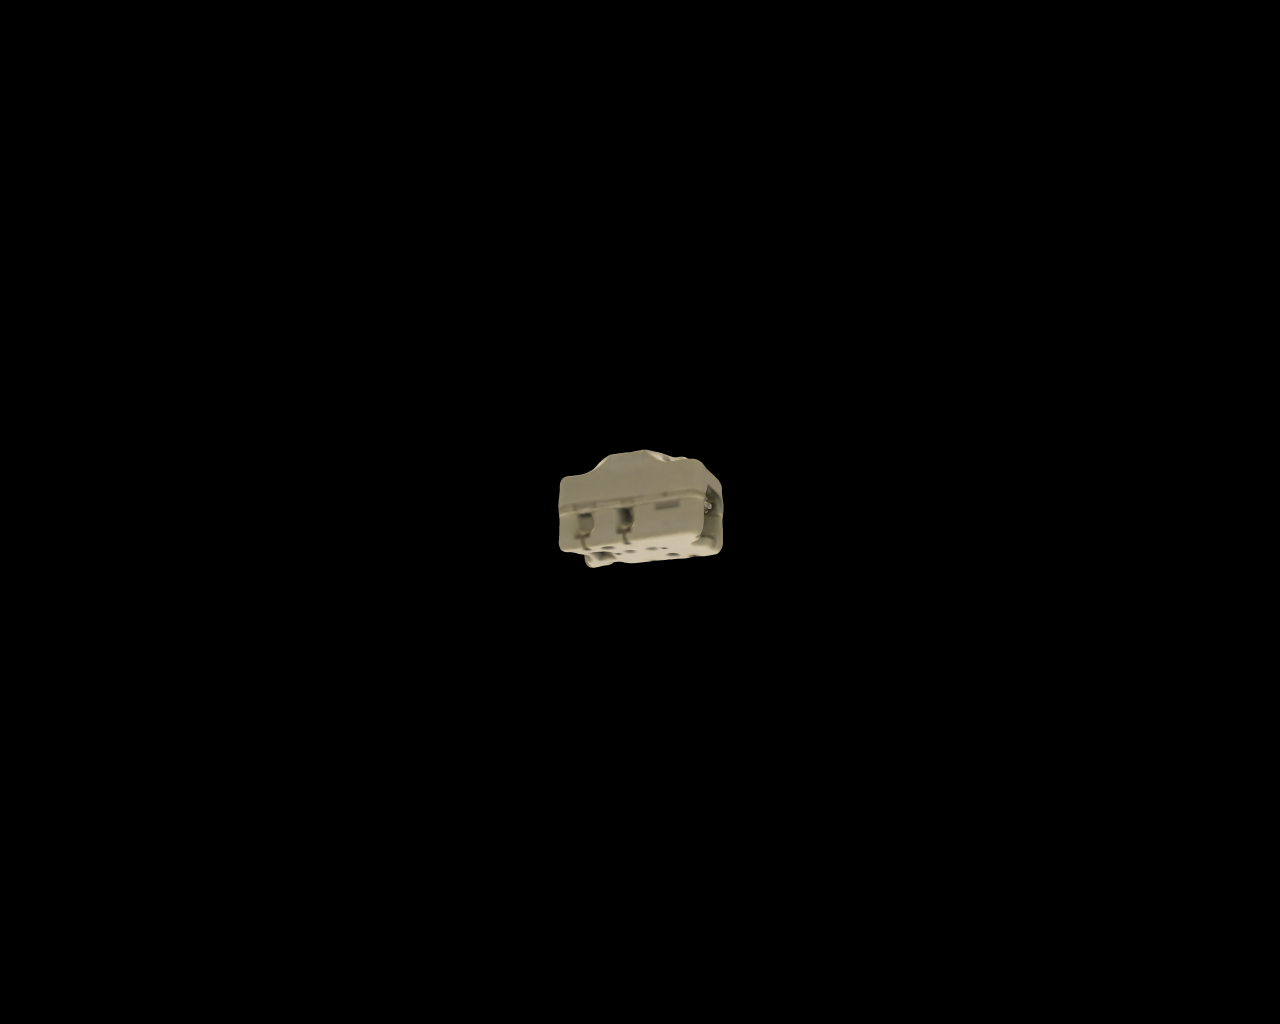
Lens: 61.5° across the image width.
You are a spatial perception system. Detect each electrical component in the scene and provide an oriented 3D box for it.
[{"bbox_3d":[0.001,-0.003,0.650,0.089,0.056,0.050,-7,-19,20],"label":"electrical component"}]
